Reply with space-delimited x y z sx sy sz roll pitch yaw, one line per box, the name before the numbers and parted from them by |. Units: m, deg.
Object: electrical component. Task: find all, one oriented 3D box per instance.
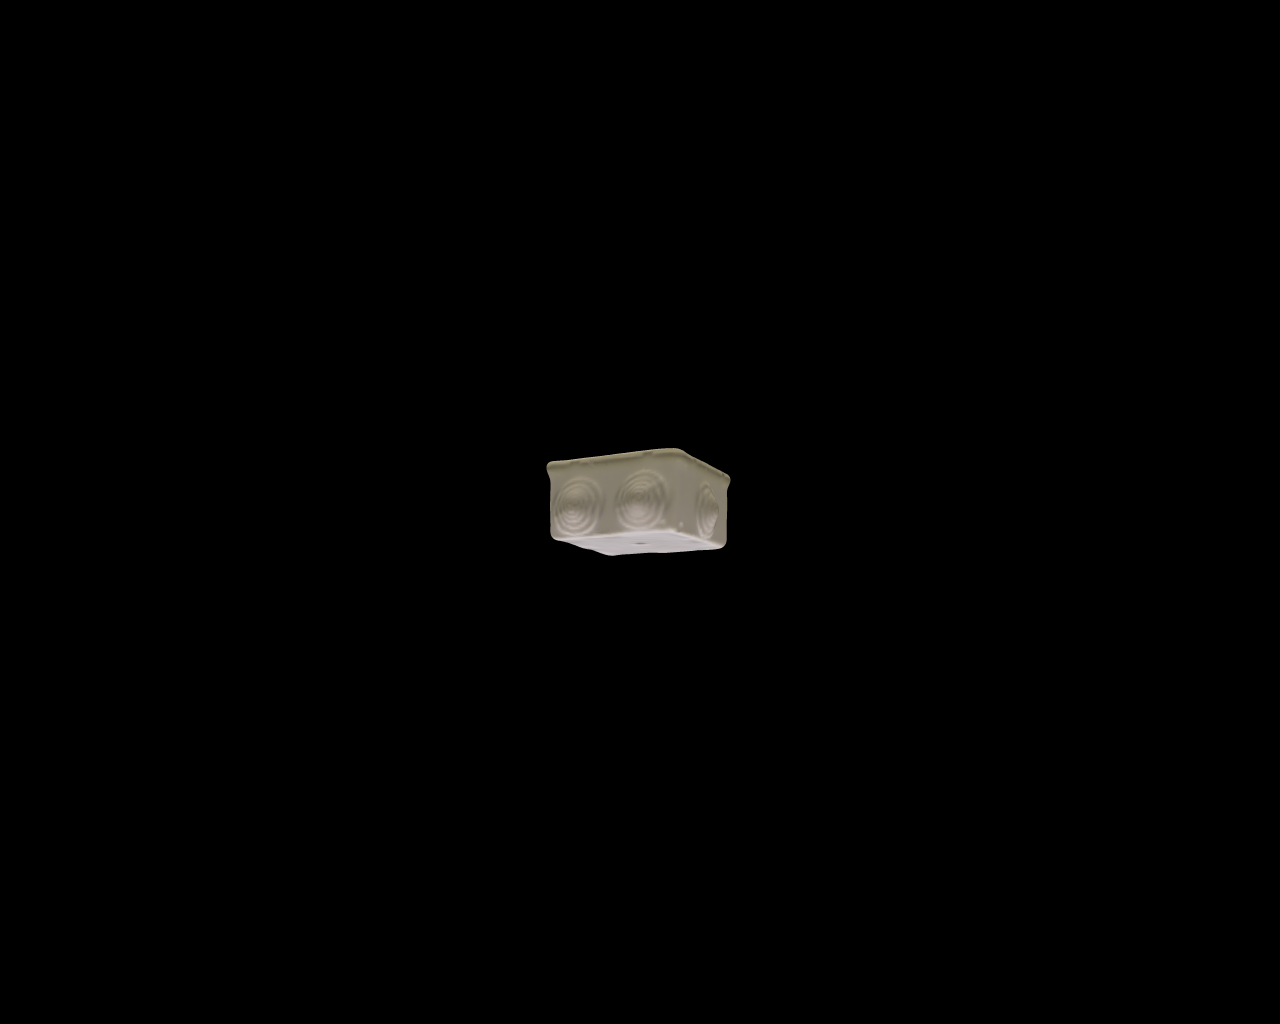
electrical component | 0.001 -0.003 0.650 0.100 0.048 0.099 -5 -11 24
